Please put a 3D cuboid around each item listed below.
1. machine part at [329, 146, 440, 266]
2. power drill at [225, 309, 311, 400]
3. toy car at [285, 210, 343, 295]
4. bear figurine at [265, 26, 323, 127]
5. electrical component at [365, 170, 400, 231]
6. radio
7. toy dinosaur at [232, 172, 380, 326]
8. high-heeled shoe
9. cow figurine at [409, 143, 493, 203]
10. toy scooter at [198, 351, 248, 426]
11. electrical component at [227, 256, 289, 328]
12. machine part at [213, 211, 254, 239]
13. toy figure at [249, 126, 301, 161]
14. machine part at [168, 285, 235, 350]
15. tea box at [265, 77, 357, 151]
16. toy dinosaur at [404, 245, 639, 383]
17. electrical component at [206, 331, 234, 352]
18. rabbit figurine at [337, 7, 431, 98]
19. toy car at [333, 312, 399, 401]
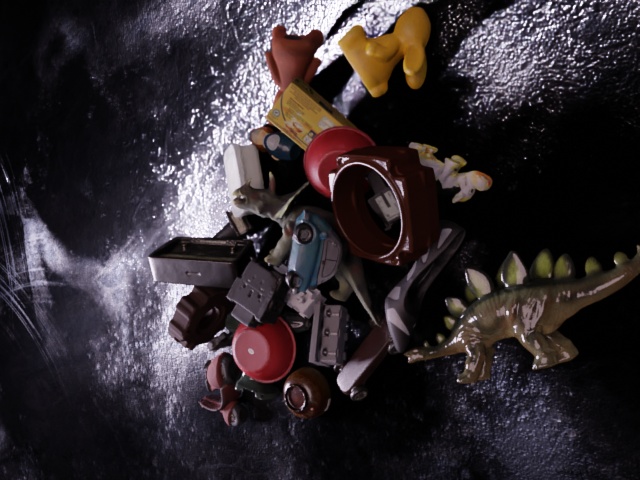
[{"bbox_3d":[0.110,-0.063,0.968,0.202,0.087,0.200,13,119,48],"label":"machine part"},{"bbox_3d":[-0.125,0.256,1.238,0.232,0.086,0.207,8,100,33],"label":"power drill"},{"bbox_3d":[-0.008,0.026,1.024,0.103,0.109,0.161,8,92,-3],"label":"toy car"},{"bbox_3d":[-0.056,-0.350,1.175,0.120,0.132,0.195,4,127,3],"label":"bear figurine"},{"bbox_3d":[0.134,-0.084,1.061,0.075,0.048,0.119,-35,85,30],"label":"electrical component"},{"bbox_3d":[-0.270,0.048,1.264,0.230,0.131,0.073,4,115,18],"label":"radio"},{"bbox_3d":[0.000,-0.001,1.132,0.405,0.131,0.192,29,101,21],"label":"toy dinosaur"},{"bbox_3d":[0.204,0.086,1.001,0.145,0.086,0.248,-7,75,42],"label":"high-heeled shoe"},{"bbox_3d":[0.230,-0.111,0.998,0.168,0.068,0.098,34,115,32],"label":"cow figurine"},{"bbox_3d":[-0.249,0.367,1.327,0.135,0.075,0.183,-9,91,35],"label":"toy scooter"},{"bbox_3d":[-0.130,0.117,1.144,0.115,0.058,0.134,27,89,36],"label":"electrical component"},{"bbox_3d":[-0.224,-0.019,1.324,0.139,0.039,0.084,-41,77,26],"label":"machine part"},{"bbox_3d":[-0.112,-0.227,1.235,0.155,0.057,0.064,26,68,32],"label":"toy figure"},{"bbox_3d":[-0.277,0.178,1.286,0.056,0.179,0.179,34,109,25],"label":"machine part"},{"bbox_3d":[-0.016,-0.242,1.115,0.169,0.068,0.098,41,116,-9],"label":"tea box"},{"bbox_3d":[0.348,0.118,0.906,0.472,0.105,0.198,-24,74,27],"label":"toy dinosaur"},{"bbox_3d":[-0.248,0.252,1.327,0.094,0.063,0.021,-42,70,28],"label":"electrical component"},{"bbox_3d":[0.142,-0.368,1.031,0.173,0.122,0.162,-37,73,9],"label":"rabbit figurine"},{"bbox_3d":[0.103,0.237,1.100,0.202,0.053,0.089,-56,43,19],"label":"toy car"}]
